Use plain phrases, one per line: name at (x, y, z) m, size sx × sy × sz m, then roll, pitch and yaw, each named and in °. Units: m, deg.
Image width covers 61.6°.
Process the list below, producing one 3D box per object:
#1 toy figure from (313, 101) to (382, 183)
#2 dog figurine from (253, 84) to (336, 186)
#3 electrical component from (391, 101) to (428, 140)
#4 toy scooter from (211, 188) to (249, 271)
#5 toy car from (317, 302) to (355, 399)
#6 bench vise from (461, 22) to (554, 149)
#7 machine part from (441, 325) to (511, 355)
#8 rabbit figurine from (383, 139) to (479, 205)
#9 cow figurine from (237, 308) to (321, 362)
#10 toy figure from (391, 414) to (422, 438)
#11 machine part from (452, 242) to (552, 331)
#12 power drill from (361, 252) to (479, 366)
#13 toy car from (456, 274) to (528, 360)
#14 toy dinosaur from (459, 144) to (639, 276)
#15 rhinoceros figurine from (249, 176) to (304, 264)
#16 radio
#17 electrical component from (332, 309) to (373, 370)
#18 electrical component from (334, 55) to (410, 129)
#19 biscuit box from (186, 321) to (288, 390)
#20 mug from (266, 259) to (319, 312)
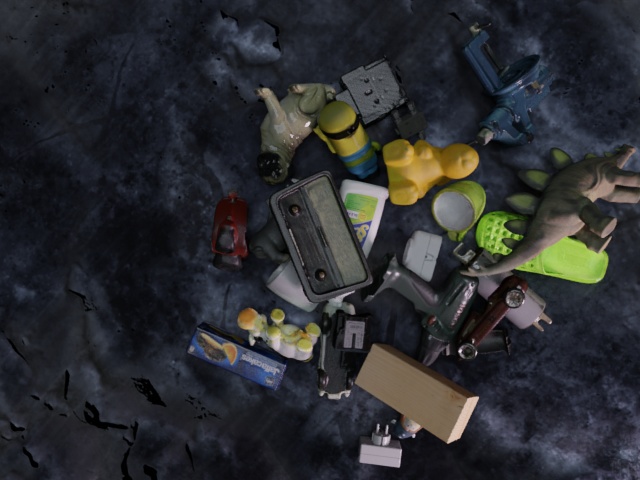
toy figure at (0.064, -0.192, 1.054) m, size 0.082 × 0.089 × 0.180 m, roll -44°, pitch 119°, yaw -18°
dog figurine at (-0.048, -0.212, 1.082) m, size 0.172 × 0.121 × 0.190 m, roll -4°, pitch 101°, yaw 14°
electrical component at (0.181, -0.232, 1.085) m, size 0.063 × 0.021 × 0.093 m, roll -29°, pitch 130°, yaw 5°
toy scooter at (-0.176, -0.021, 1.058) m, size 0.075 × 0.183 × 0.135 m, roll 4°, pitch 70°, yaw -6°
toy car at (0.034, 0.226, 1.103) m, size 0.073 × 0.056 × 0.201 m, roll 3°, pitch 92°, yaw -6°
bench vise at (0.344, -0.303, 1.044) m, size 0.223 × 0.129 × 0.240 m, roll -42°, pitch 107°, yaw -6°
machine part at (0.318, 0.202, 1.099) m, size 0.139 × 0.039 × 0.084 m, roll 1°, pitch 86°, yaw 13°
rabbit figurine at (0.222, -0.138, 1.042) m, size 0.173 × 0.162 × 0.121 m, roll -11°, pitch 89°, yaw 23°
cow figurine at (-0.088, 0.193, 1.095) m, size 0.167 × 0.098 × 0.068 m, roll 20°, pitch 52°, yaw 6°
toy figure at (0.200, 0.343, 1.100) m, size 0.064 × 0.057 × 0.154 m, roll 32°, pitch 94°, yaw 29°
machine part at (0.363, 0.097, 1.081) m, size 0.243 × 0.079 × 0.079 m, roll 40°, pitch 92°, yaw 0°
power drill at (0.186, 0.130, 1.056) m, size 0.207 × 0.086 × 0.232 m, roll 30°, pitch 115°, yaw -1°
toy car at (0.317, 0.146, 1.019) m, size 0.053 × 0.089 × 0.202 m, roll 36°, pitch 113°, yaw 3°
toy dinosaur at (0.460, -0.059, 1.018) m, size 0.199 × 0.104 × 0.471 m, roll 34°, pitch 62°, yaw 33°
rhinoceros figurine at (-0.069, -0.040, 1.086) m, size 0.112 × 0.073 × 0.190 m, roll 34°, pitch 79°, yaw -5°
radio at (-0.002, -0.003, 1.012) m, size 0.131 × 0.073 × 0.229 m, roll -22°, pitch 88°, yaw -3°
electrical component at (0.060, 0.198, 1.053) m, size 0.075 × 0.048 × 0.119 m, roll 9°, pitch 89°, yaw -5°
electrical component at (0.099, -0.293, 1.092) m, size 0.134 × 0.058 × 0.115 m, roll -29°, pitch 88°, yaw 1°
biscuit box at (-0.168, 0.238, 1.106) m, size 0.203 × 0.059 × 0.062 m, roll 23°, pitch 92°, yaw 1°
mug at (-0.038, 0.087, 1.097) m, size 0.107 × 0.081 × 0.109 m, roll 45°, pitch 74°, yaw -10°
